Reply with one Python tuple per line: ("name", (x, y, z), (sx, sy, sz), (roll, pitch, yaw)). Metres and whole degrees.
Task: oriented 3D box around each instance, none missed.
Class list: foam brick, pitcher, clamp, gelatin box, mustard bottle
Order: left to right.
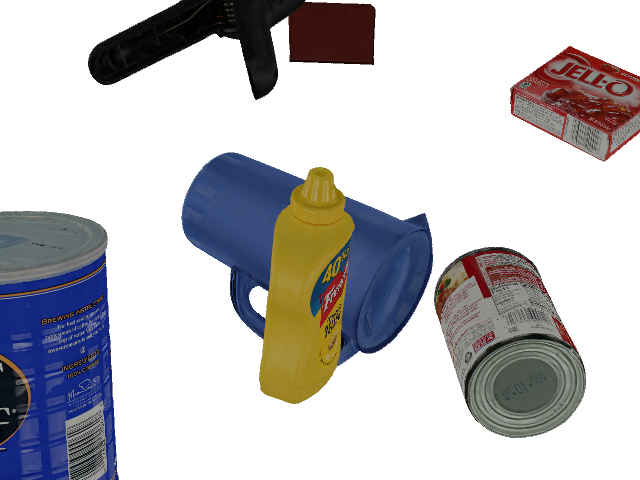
("clamp", (-0.049, -0.139, 0.656), (0.120, 0.039, 0.171), (20, 51, 24))
("pitcher", (-0.024, 0.011, 1.062), (0.243, 0.145, 0.149), (26, 28, 27))
("mustard bottle", (-0.009, 0.029, 0.834), (0.058, 0.192, 0.096), (18, 36, 17))
("foam brick", (0.009, -0.188, 0.968), (0.078, 0.051, 0.053), (2, 16, -2))
("gelatin box", (0.198, -0.104, 0.795), (0.073, 0.030, 0.089), (-35, 52, -29))

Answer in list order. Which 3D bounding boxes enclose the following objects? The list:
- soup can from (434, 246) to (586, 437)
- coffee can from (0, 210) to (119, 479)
("soup can", (0.107, 0.056, 0.615), (0.068, 0.068, 0.102), (0, 27, -4))
("coffee can", (-0.156, 0.065, 0.540), (0.103, 0.140, 0.103), (0, 17, 0))
